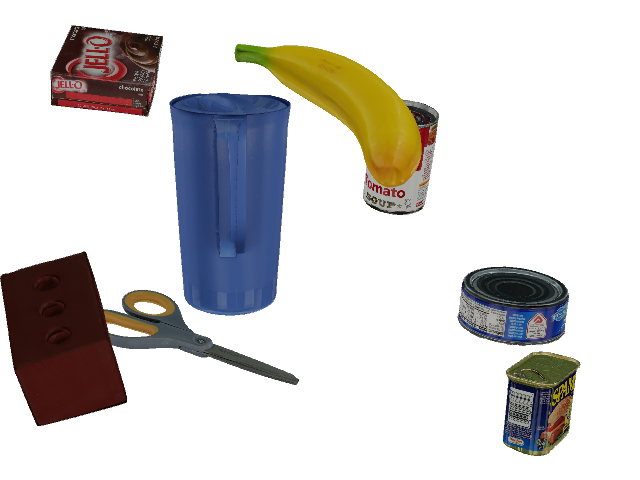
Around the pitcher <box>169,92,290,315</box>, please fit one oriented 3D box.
[{"bbox_3d":[-0.102,-0.040,1.200,0.145,0.243,0.148,16,23,38],"label":"pitcher"}]

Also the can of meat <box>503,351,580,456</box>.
[{"bbox_3d":[0.239,0.177,1.160,0.058,0.084,0.101,12,16,31],"label":"can of meat"}]

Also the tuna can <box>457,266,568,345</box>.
[{"bbox_3d":[0.154,0.051,0.852,0.086,0.034,0.086,3,20,-1],"label":"tuna can"}]

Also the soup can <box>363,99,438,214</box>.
[{"bbox_3d":[0.082,-0.086,1.104,0.068,0.102,0.068,4,29,-3],"label":"soup can"}]

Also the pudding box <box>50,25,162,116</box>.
[{"bbox_3d":[-0.198,-0.160,0.997,0.090,0.039,0.113,7,31,-6],"label":"pudding box"}]

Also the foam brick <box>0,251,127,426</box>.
[{"bbox_3d":[-0.146,0.055,0.604,0.053,0.051,0.078,-16,43,-12],"label":"foam brick"}]

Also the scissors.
[{"bbox_3d":[-0.110,0.084,0.966,0.202,0.016,0.096,10,28,5],"label":"scissors"}]

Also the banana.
[{"bbox_3d":[0.017,-0.082,0.672,0.069,0.037,0.198,-18,36,-24],"label":"banana"}]
